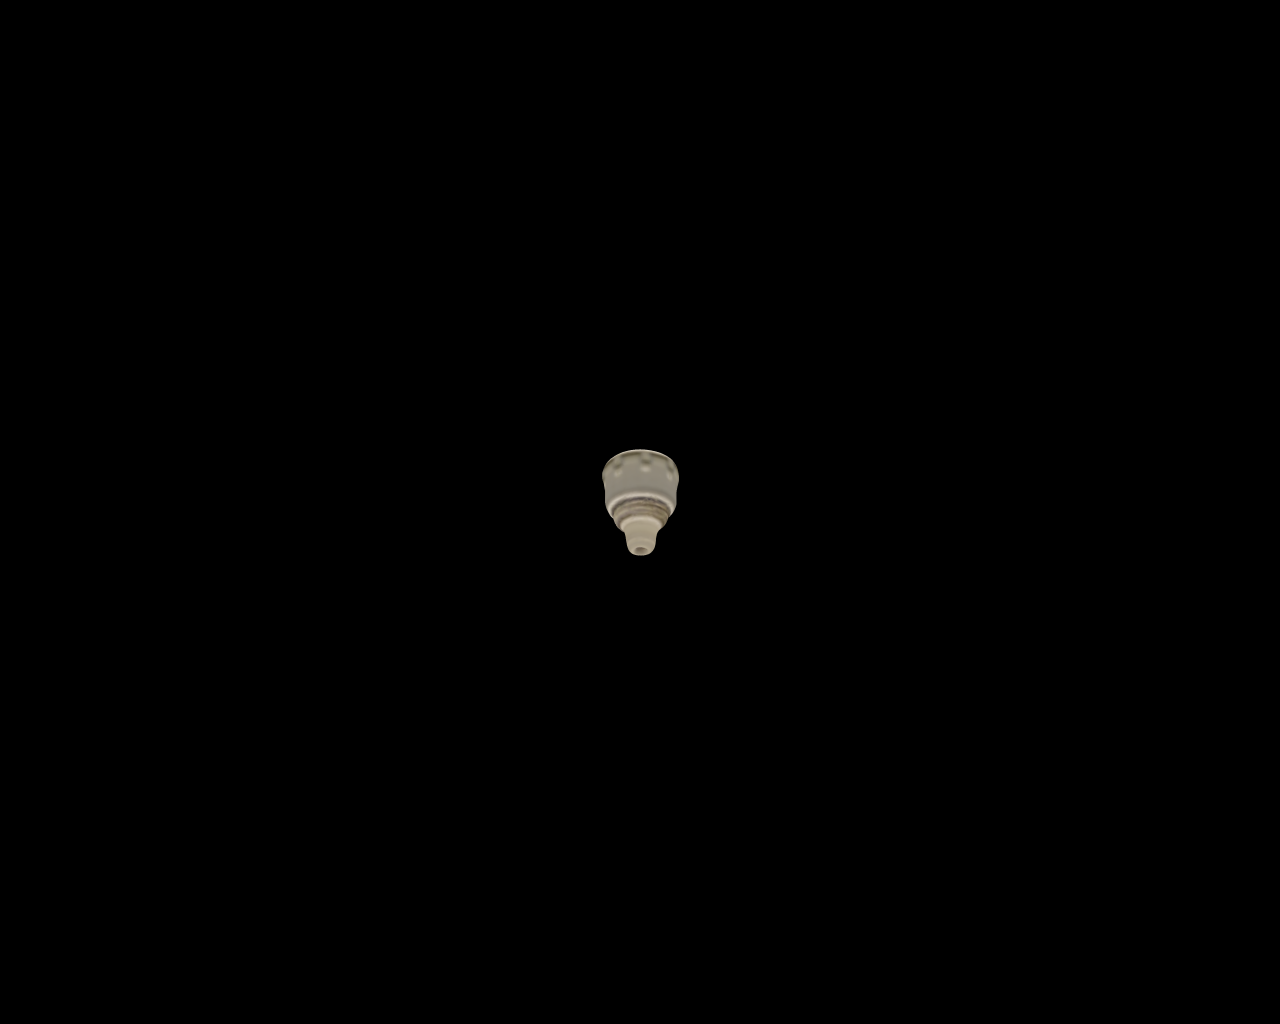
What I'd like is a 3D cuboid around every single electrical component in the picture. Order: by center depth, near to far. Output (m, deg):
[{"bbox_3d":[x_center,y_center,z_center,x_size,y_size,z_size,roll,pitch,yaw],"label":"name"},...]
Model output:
[{"bbox_3d":[0.001,-0.003,0.650,0.048,0.062,0.048,0,-30,0],"label":"electrical component"}]
